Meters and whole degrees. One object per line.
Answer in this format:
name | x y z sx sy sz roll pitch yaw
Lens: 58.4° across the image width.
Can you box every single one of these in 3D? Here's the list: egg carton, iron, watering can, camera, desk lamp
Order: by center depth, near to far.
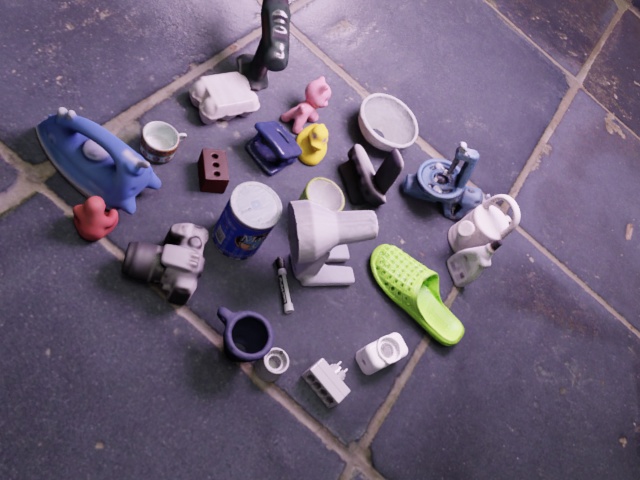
camera | -0.283 0.029 1.050 0.137 0.100 0.143 16 58 -18
iron | -0.422 -0.171 1.066 0.258 0.141 0.119 36 54 -4
desk lamp | 0.010 0.004 1.140 0.204 0.213 0.118 1 63 -26
egg carton | -0.216 -0.322 1.296 0.151 0.069 0.107 -22 75 -34
watering can | 0.396 -0.033 1.364 0.101 0.193 0.173 47 54 4

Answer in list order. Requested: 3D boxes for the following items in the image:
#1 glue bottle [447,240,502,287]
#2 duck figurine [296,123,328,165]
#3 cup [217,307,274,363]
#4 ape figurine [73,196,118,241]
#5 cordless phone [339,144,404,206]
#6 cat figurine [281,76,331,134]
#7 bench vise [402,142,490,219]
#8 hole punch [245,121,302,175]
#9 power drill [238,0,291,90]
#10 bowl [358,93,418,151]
glue bottle | 0.361 0.044 1.318 0.037 0.173 0.078 -4 65 -28
duck figurine | -0.010 -0.238 1.343 0.078 0.086 0.104 17 57 -17
cup | -0.150 0.177 1.039 0.118 0.094 0.092 42 53 0
ape figurine | -0.407 -0.046 1.035 0.078 0.092 0.076 25 55 -12
cordless phone | 0.131 -0.173 1.315 0.094 0.184 0.147 -12 69 -31
cat figurine | -0.022 -0.332 1.368 0.067 0.117 0.128 42 53 0
bench vise | 0.333 -0.153 1.383 0.208 0.219 0.121 6 61 -23
hole punch | -0.098 -0.219 1.285 0.108 0.091 0.101 49 54 5
power drill | -0.125 -0.464 1.333 0.076 0.208 0.229 4 62 -24
bowl | 0.162 -0.288 1.462 0.168 0.074 0.167 12 59 -20
